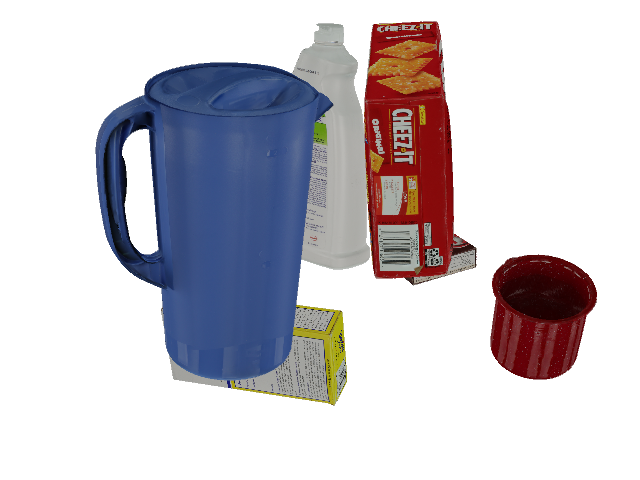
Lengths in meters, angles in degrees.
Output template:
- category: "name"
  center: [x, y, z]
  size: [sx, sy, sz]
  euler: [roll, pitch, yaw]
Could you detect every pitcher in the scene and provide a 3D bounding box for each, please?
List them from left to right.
- category: "pitcher"
  center: [-0.082, -0.012, 0.855]
  size: [0.149, 0.243, 0.144]
  euler: [11, 26, 16]

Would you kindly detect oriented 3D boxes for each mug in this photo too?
- category: "mug"
  center: [0.196, 0.066, 0.989]
  size: [0.093, 0.081, 0.117]
  euler: [-12, 41, -14]

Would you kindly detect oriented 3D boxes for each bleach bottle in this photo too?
- category: "bleach bottle"
  center: [0.009, -0.102, 1.139]
  size: [0.103, 0.251, 0.067]
  euler: [18, 23, 39]

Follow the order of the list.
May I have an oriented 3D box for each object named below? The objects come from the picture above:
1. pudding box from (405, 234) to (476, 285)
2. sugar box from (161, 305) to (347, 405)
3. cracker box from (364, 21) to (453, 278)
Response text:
- category: "pudding box"
  center: [0.165, 0.023, 1.605]
  size: [0.113, 0.039, 0.090]
  euler: [-17, 26, -20]
- category: "sugar box"
  center: [-0.065, 0.104, 1.054]
  size: [0.176, 0.093, 0.048]
  euler: [9, 35, 18]
- category: "cracker box"
  center: [0.081, -0.088, 0.954]
  size: [0.072, 0.164, 0.213]
  euler: [-2, 27, 7]
